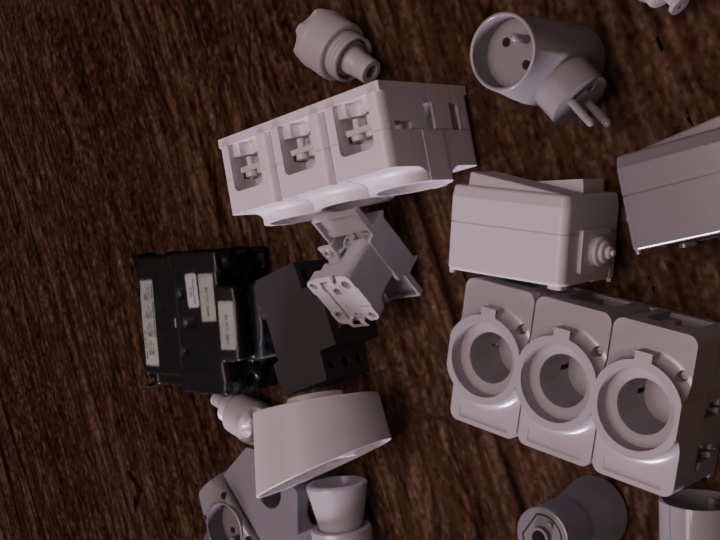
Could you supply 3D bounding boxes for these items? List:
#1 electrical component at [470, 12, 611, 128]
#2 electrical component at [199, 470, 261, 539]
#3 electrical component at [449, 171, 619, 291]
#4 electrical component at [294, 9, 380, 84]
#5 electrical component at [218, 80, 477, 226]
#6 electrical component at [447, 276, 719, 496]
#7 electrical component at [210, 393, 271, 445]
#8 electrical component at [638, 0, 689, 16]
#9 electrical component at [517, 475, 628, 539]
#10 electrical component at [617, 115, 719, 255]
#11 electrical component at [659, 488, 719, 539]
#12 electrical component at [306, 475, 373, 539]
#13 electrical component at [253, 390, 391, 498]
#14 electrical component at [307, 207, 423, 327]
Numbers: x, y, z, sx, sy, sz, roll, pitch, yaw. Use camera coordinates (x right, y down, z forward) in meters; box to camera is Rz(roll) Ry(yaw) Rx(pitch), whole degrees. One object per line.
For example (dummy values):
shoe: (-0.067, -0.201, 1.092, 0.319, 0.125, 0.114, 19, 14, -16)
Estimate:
electrical component: (0.113, -0.109, 0.611, 0.079, 0.077, 0.043, 55, 126, 24)
electrical component: (-0.100, 0.211, 0.861, 0.079, 0.044, 0.077, -51, 62, 34)
electrical component: (0.108, -0.025, 0.635, 0.096, 0.062, 0.061, 10, 101, 41)
electrical component: (-0.013, -0.150, 0.743, 0.062, 0.043, 0.043, 39, 119, 30)
electrical component: (-0.009, -0.074, 0.716, 0.150, 0.089, 0.061, -12, 86, 42)
electrical component: (0.129, 0.061, 0.625, 0.150, 0.062, 0.089, 16, 105, 40)
electrical component: (-0.096, 0.113, 0.853, 0.061, 0.035, 0.035, 24, 110, 40)
electrical component: (0.152, -0.171, 0.594, 0.078, 0.040, 0.040, 55, 126, 23)
electrical component: (0.124, 0.150, 0.638, 0.044, 0.065, 0.044, 6, 98, 42)
electrical component: (0.182, -0.046, 0.566, 0.096, 0.062, 0.061, -14, 85, 42)
electrical component: (0.189, 0.167, 0.596, 0.043, 0.043, 0.081, 2, 96, 42)
electrical component: (-0.014, 0.181, 0.780, 0.045, 0.045, 0.055, -5, 92, 42)
electrical component: (-0.028, 0.119, 0.750, 0.099, 0.099, 0.064, -20, 75, 42)
electrical component: (0.000, 0.000, 0.725, 0.042, 0.063, 0.081, -10, 130, 43)
